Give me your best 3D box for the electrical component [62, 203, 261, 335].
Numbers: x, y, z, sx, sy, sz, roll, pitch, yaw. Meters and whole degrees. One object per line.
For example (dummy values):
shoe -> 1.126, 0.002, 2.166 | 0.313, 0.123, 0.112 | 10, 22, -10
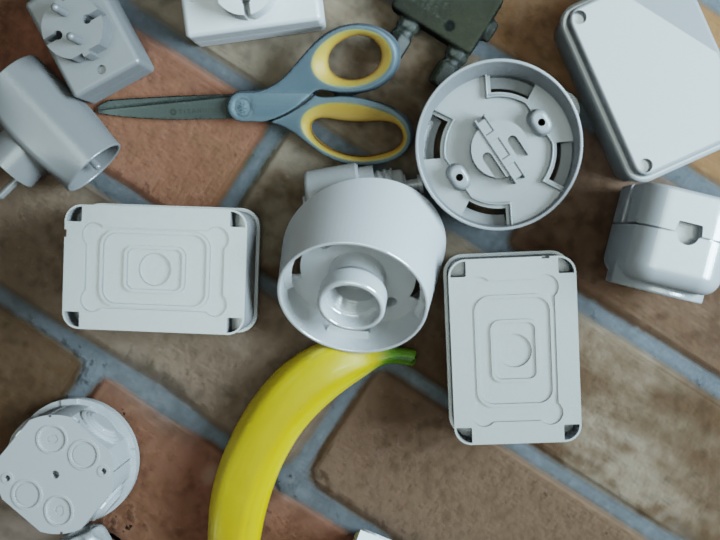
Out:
electrical component -> -0.121, -0.001, 0.665 | 0.113, 0.057, 0.078 | 2, 92, 3

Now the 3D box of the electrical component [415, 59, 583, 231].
electrical component -> 0.083, -0.073, 0.647 | 0.099, 0.064, 0.099 | 0, 92, 3

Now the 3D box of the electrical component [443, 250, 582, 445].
electrical component -> 0.092, 0.046, 0.656 | 0.078, 0.057, 0.113 | -2, 92, 3

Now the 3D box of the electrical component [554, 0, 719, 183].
electrical component -> 0.173, -0.116, 0.644 | 0.078, 0.057, 0.113 | -24, 91, 4

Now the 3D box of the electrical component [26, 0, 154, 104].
electrical component -> -0.168, -0.144, 0.651 | 0.047, 0.077, 0.065 | -28, 91, 4

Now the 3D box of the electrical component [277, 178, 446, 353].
electrical component -> 0.000, 0.000, 0.646 | 0.099, 0.064, 0.099 | 5, 133, 6

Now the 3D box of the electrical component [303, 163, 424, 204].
electrical component -> 0.000, -0.047, 0.665 | 0.078, 0.040, 0.040 | -10, 92, 3

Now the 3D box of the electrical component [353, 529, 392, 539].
electrical component -> 0.014, 0.264, 0.650 | 0.105, 0.060, 0.186 | 22, 79, 2

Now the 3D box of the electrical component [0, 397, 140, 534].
electrical component -> -0.184, 0.123, 0.677 | 0.080, 0.051, 0.080 | 0, 93, 3

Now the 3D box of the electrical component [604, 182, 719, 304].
electrical component -> 0.179, -0.016, 0.629 | 0.054, 0.095, 0.059 | 14, 93, 2

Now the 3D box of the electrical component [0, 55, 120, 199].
electrical component -> -0.205, -0.079, 0.673 | 0.079, 0.043, 0.077 | -44, 90, 4

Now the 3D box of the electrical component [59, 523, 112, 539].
electrical component -> -0.170, 0.196, 0.688 | 0.035, 0.035, 0.061 | -19, 94, 4

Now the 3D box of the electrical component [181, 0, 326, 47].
electrical component -> -0.067, -0.168, 0.645 | 0.083, 0.076, 0.047 | -7, 92, 3
